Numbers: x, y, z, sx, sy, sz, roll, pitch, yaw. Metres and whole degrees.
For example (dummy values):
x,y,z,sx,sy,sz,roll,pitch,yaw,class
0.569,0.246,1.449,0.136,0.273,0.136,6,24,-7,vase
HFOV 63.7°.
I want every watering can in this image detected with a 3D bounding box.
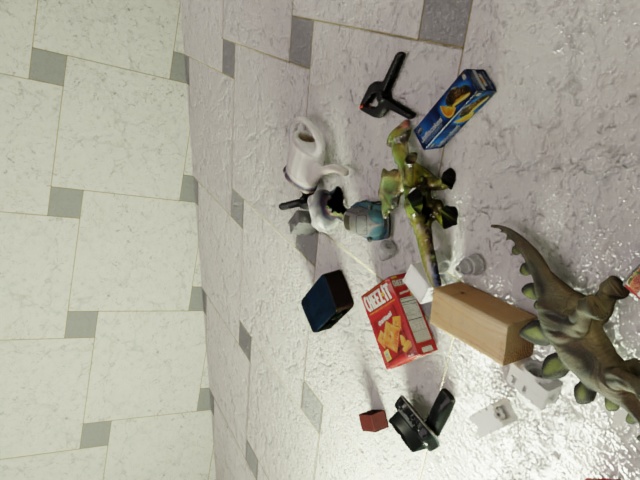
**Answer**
x,y,z,sx,sy,sz,roll,pitch,yaw,class
-0.025,-0.239,1.617,0.354,0.104,0.219,57,144,38,watering can

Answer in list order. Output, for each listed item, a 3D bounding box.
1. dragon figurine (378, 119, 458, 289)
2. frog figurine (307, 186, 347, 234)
x,y,z,sx,sy,sz,roll,pitch,yaw,class
0.216,-0.091,1.254,0.243,0.122,0.409,-170,79,-71,dragon figurine
0.005,-0.080,1.598,0.157,0.124,0.137,-31,90,47,frog figurine
